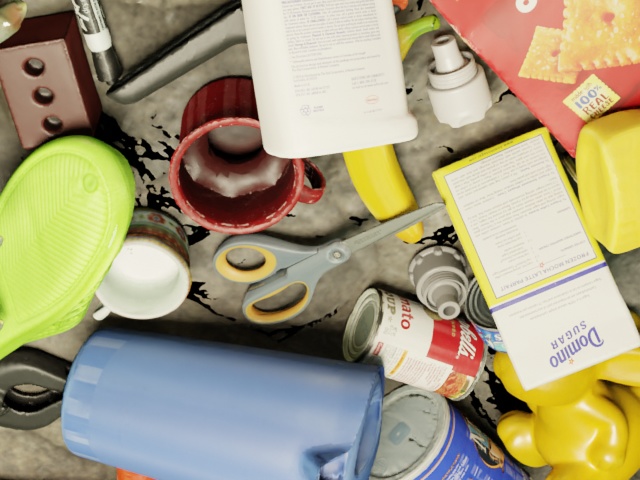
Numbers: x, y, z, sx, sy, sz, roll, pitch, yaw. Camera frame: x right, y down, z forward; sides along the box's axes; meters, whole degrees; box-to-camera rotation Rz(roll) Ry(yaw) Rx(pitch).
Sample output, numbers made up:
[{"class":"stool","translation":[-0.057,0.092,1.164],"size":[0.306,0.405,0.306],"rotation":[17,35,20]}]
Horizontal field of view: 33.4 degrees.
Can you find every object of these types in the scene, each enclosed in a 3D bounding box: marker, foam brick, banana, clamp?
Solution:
[{"class":"marker","translation":[-0.158,-0.160,0.726],"size":[0.020,0.020,0.121],"rotation":[-11,125,3]},{"class":"foam brick","translation":[-0.188,-0.110,0.738],"size":[0.053,0.051,0.078],"rotation":[-9,125,2]},{"class":"banana","translation":[0.045,-0.078,0.778],"size":[0.070,0.037,0.198],"rotation":[19,136,21]},{"class":"clamp","translation":[-0.283,0.122,0.896],"size":[0.171,0.039,0.120],"rotation":[-13,129,-1]},{"class":"clamp","translation":[-0.048,-0.160,0.721],"size":[0.209,0.036,0.165],"rotation":[7,115,-12]}]

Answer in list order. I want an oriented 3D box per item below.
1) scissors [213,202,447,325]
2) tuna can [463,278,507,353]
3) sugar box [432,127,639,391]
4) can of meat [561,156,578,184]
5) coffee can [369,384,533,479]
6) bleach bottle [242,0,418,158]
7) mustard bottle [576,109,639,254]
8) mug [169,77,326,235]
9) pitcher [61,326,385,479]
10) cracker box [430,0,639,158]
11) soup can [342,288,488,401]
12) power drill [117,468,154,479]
[{"class":"scissors","translation":[-0.005,0.001,0.827],"size":[0.096,0.016,0.202],"rotation":[37,126,-18]},{"class":"tuna can","translation":[0.161,0.050,0.856],"size":[0.086,0.086,0.033],"rotation":[-26,124,12]},{"class":"sugar box","translation":[0.160,0.014,0.794],"size":[0.093,0.048,0.176],"rotation":[-23,83,9]},{"class":"can of meat","translation":[0.250,-0.057,0.809],"size":[0.102,0.057,0.084],"rotation":[32,113,-24]},{"class":"coffee can","translation":[0.111,0.207,0.949],"size":[0.103,0.103,0.140],"rotation":[-37,120,18]},{"class":"bleach bottle","translation":[-0.002,-0.182,0.665],"size":[0.102,0.068,0.251],"rotation":[-11,103,-19]},{"class":"mustard bottle","translation":[0.277,-0.063,0.743],"size":[0.191,0.058,0.096],"rotation":[-19,120,-8]},{"class":"mug","translation":[-0.049,-0.060,0.765],"size":[0.117,0.081,0.093],"rotation":[19,120,-17]},{"class":"pitcher","translation":[-0.072,0.142,0.855],"size":[0.243,0.145,0.149],"rotation":[11,143,12]},{"class":"cracker box","translation":[0.166,-0.182,0.707],"size":[0.164,0.072,0.213],"rotation":[-39,118,19]},{"class":"soup can","translation":[0.078,0.086,0.885],"size":[0.102,0.068,0.069],"rotation":[20,120,-17]},{"class":"power drill","translation":[-0.091,0.237,0.959],"size":[0.188,0.057,0.184],"rotation":[3,126,8]}]
